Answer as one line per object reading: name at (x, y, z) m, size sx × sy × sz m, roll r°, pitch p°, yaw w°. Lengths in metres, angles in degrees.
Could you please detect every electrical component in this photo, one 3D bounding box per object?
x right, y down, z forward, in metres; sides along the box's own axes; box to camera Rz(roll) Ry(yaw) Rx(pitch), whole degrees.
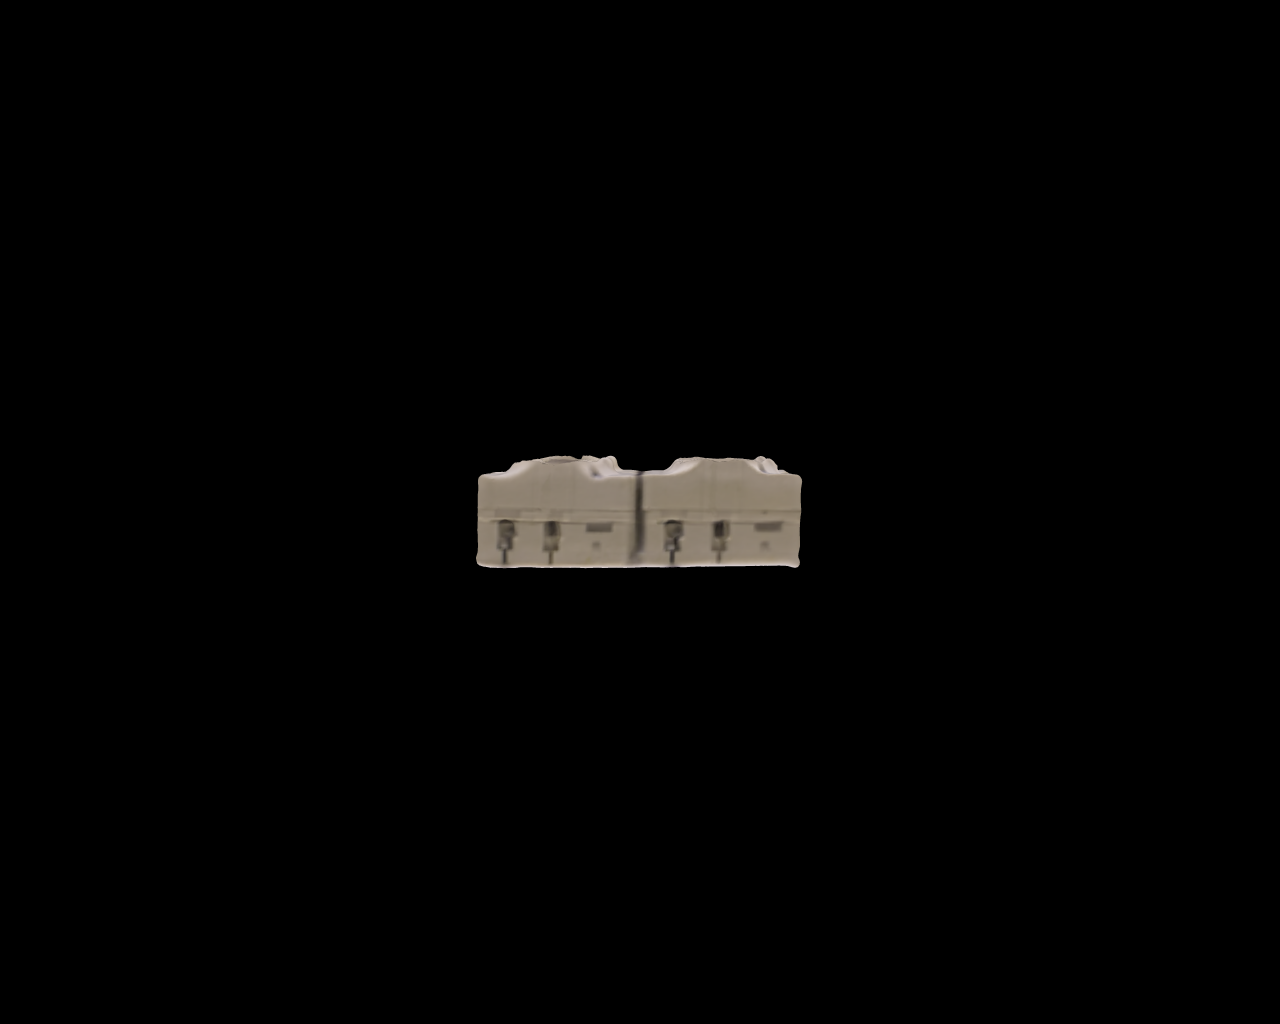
electrical component at (0.001, -0.003, 0.650) m, size 0.186 × 0.060 × 0.105 m, roll 0°, pitch 4°, yaw 2°
